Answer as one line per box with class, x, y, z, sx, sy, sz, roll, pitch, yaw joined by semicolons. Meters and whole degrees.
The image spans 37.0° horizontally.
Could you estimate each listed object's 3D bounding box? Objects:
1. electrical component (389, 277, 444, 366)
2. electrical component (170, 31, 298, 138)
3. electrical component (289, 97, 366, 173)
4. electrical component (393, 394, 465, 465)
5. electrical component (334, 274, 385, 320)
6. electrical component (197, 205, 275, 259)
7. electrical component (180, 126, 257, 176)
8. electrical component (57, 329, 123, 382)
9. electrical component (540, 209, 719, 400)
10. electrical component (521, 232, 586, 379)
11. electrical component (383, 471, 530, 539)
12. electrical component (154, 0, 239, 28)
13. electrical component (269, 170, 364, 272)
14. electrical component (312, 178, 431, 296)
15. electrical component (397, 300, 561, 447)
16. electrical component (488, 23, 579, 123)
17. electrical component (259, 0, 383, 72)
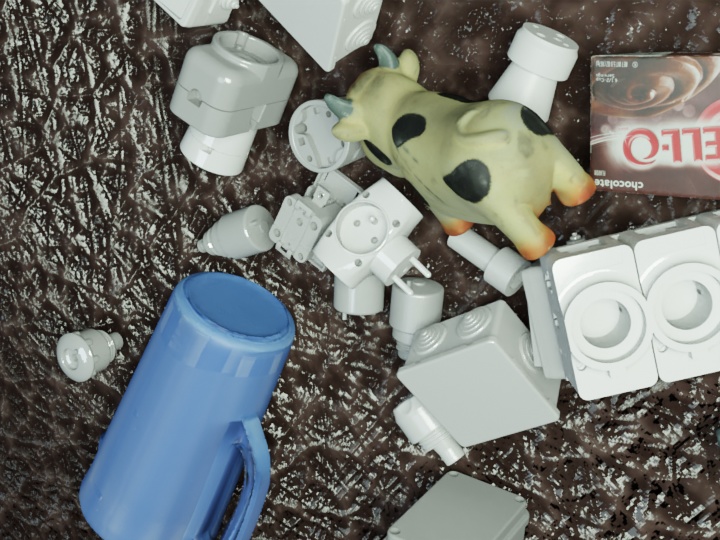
electrical component;0.043;0.042;0.837;0.040;0.040;0.078;16;113;29
electrical component;-0.095;-0.145;0.833;0.054;0.095;0.059;36;121;19
electrical component;-0.019;-0.106;0.826;0.055;0.047;0.055;11;110;30
electrical component;0.058;0.125;0.851;0.043;0.043;0.062;-40;83;35
electrical component;0.000;0.000;0.851;0.040;0.040;0.078;12;109;30
electrical component;-0.107;-0.029;0.912;0.078;0.040;0.040;-15;96;36
electrical component;-0.114;-0.112;0.883;0.055;0.055;0.047;38;118;18
electrical component;-0.255;0.076;1.028;0.048;0.062;0.048;10;109;31
electrical component;0.198;0.018;0.671;0.150;0.061;0.089;-13;99;3
electrical component;0.150;0.022;0.747;0.061;0.062;0.096;-8;100;35
electrical component;0.073;0.211;0.826;0.078;0.113;0.057;17;116;28
electrical component;-0.135;-0.237;0.852;0.096;0.061;0.061;44;124;14
electrical component;-0.035;-0.038;0.848;0.042;0.064;0.081;39;122;18
electrical component;0.018;-0.015;0.804;0.077;0.044;0.079;-46;75;2
electrical component;0.091;0.076;0.792;0.100;0.048;0.099;-24;120;35
electrical component;0.118;-0.133;0.729;0.045;0.045;0.055;34;120;20
electrical component;-0.028;-0.208;0.778;0.099;0.048;0.099;48;158;12
